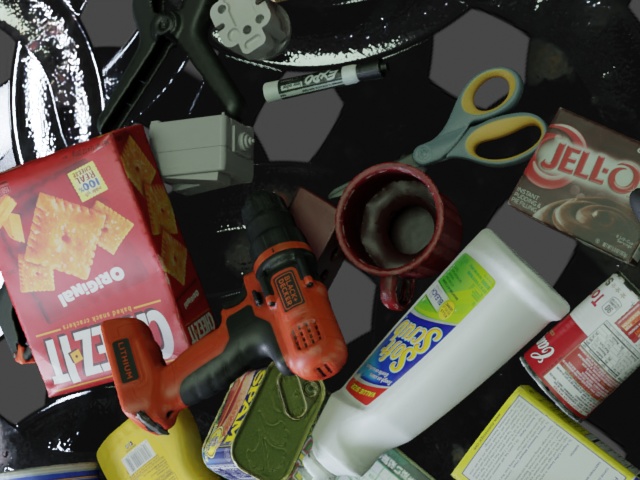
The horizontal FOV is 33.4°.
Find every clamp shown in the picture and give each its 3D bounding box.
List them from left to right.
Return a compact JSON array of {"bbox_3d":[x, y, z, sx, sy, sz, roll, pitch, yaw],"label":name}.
[{"bbox_3d":[-0.291,0.034,1.067,0.120,0.039,0.171,15,87,23],"label":"clamp"},{"bbox_3d":[-0.152,-0.198,1.046,0.165,0.036,0.210,-11,75,23],"label":"clamp"}]

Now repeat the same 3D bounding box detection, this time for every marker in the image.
[{"bbox_3d":[0.006,-0.147,0.976,0.121,0.020,0.020,-9,78,23],"label":"marker"}]

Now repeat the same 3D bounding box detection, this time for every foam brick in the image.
[{"bbox_3d":[-0.006,0.001,0.938,0.051,0.053,0.078,30,95,25],"label":"foam brick"}]

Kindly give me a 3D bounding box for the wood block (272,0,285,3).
[{"bbox_3d":[-0.081,-0.303,0.981,0.206,0.090,0.090,32,128,28],"label":"wood block"}]

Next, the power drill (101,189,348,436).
[{"bbox_3d":[-0.084,0.061,0.874,0.188,0.057,0.184,-28,53,8],"label":"power drill"}]

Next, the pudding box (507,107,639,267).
[{"bbox_3d":[0.220,-0.042,0.850,0.114,0.039,0.090,29,93,25],"label":"pudding box"}]

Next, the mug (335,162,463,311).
[{"bbox_3d":[0.069,0.001,0.887,0.093,0.081,0.117,0,81,24],"label":"mug"}]

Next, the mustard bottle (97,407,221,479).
[{"bbox_3d":[-0.119,0.242,0.944,0.096,0.058,0.192,-40,68,15],"label":"mustard bottle"}]

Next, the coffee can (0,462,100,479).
[{"bbox_3d":[-0.247,0.279,0.972,0.103,0.102,0.140,-12,77,22],"label":"coffee can"}]

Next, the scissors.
[{"bbox_3d":[0.098,-0.093,0.927,0.202,0.016,0.096,-6,77,23],"label":"scissors"}]

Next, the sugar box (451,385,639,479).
[{"bbox_3d":[0.199,0.200,0.816,0.176,0.048,0.093,38,100,21],"label":"sugar box"}]

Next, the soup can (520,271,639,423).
[{"bbox_3d":[0.213,0.081,0.816,0.102,0.068,0.068,-44,67,11],"label":"soup can"}]

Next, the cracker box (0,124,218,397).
[{"bbox_3d":[-0.206,0.022,0.975,0.164,0.072,0.214,-16,97,21],"label":"cracker box"}]

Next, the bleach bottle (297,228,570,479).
[{"bbox_3d":[0.078,0.109,0.854,0.251,0.068,0.103,-47,26,8],"label":"bleach bottle"}]

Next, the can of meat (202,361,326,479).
[{"bbox_3d":[-0.050,0.154,0.899,0.084,0.057,0.102,-25,36,62],"label":"can of meat"}]
